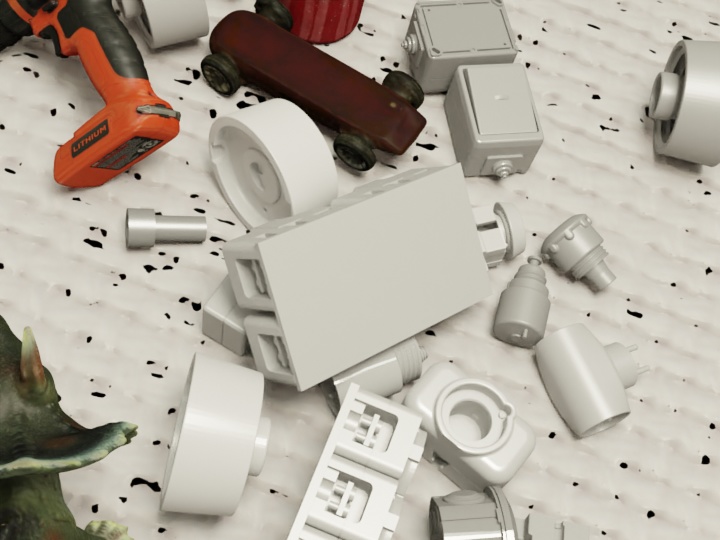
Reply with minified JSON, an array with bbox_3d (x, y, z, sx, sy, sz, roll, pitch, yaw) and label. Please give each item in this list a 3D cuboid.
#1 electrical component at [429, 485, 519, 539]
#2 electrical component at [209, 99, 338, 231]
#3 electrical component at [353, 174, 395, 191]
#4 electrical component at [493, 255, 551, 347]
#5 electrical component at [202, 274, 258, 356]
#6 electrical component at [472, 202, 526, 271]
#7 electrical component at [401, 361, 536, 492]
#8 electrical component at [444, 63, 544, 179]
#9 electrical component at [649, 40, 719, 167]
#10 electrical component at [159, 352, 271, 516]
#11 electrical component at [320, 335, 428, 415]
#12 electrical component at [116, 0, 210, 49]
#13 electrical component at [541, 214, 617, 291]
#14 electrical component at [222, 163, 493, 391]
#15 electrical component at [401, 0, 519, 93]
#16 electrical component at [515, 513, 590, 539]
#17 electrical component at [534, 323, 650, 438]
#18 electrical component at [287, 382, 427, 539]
[{"bbox_3d":[0.077,0.189,0.733,0.051,0.080,0.080,-3,63,-5],"label":"electrical component"},{"bbox_3d":[-0.062,-0.081,0.835,0.060,0.108,0.108,-31,72,-29],"label":"electrical component"},{"bbox_3d":[0.030,-0.059,0.875,0.078,0.040,0.040,-22,69,-20],"label":"electrical component"},{"bbox_3d":[0.131,0.024,0.849,0.040,0.040,0.078,18,61,0],"label":"electrical component"},{"bbox_3d":[-0.065,0.026,0.810,0.076,0.047,0.083,31,63,7],"label":"electrical component"},{"bbox_3d":[0.101,-0.028,0.869,0.055,0.048,0.066,-13,66,-8],"label":"electrical component"},{"bbox_3d":[0.076,0.115,0.782,0.095,0.059,0.053,39,63,11],"label":"electrical component"},{"bbox_3d":[0.115,-0.124,0.911,0.062,0.061,0.096,-5,64,-12],"label":"electrical component"},{"bbox_3d":[0.285,-0.147,0.929,0.060,0.108,0.108,9,62,2],"label":"electrical component"},{"bbox_3d":[-0.094,0.114,0.729,0.060,0.108,0.108,13,61,-10],"label":"electrical component"},{"bbox_3d":[0.013,0.074,0.801,0.081,0.043,0.043,-19,68,-18],"label":"electrical component"},{"bbox_3d":[-0.174,-0.237,0.897,0.060,0.108,0.108,-23,69,-13],"label":"electrical component"},{"bbox_3d":[0.182,-0.011,0.875,0.048,0.048,0.062,-36,81,-24],"label":"electrical component"},{"bbox_3d":[0.000,0.000,0.786,0.186,0.060,0.105,-24,105,-34],"label":"electrical component"},{"bbox_3d":[0.081,-0.194,0.941,0.096,0.061,0.061,-6,64,-13],"label":"electrical component"},{"bbox_3d":[0.133,0.207,0.753,0.066,0.048,0.055,13,54,-3],"label":"electrical component"},{"bbox_3d":[0.186,0.079,0.828,0.079,0.043,0.077,-18,67,-18],"label":"electrical component"},{"bbox_3d":[-0.009,0.167,0.723,0.062,0.089,0.150,22,61,2],"label":"electrical component"}]
